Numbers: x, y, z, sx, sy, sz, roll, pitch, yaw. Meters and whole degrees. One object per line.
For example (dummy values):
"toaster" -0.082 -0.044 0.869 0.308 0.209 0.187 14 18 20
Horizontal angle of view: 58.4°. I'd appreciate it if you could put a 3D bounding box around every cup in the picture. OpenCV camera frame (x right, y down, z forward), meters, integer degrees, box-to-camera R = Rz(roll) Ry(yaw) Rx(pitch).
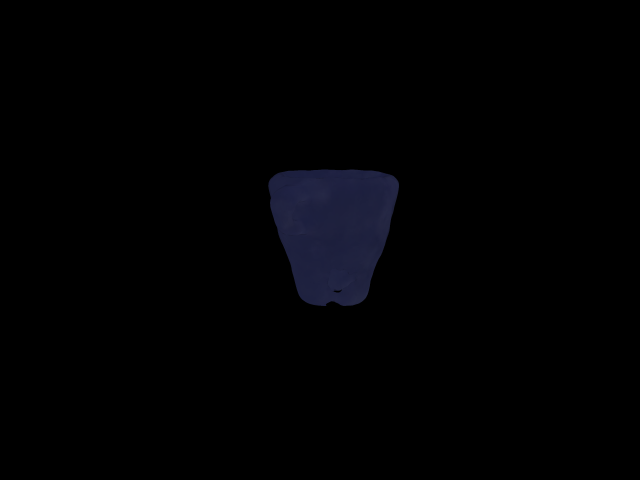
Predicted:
"cup" 0.004 0.001 0.400 0.091 0.095 0.118 6 13 27
